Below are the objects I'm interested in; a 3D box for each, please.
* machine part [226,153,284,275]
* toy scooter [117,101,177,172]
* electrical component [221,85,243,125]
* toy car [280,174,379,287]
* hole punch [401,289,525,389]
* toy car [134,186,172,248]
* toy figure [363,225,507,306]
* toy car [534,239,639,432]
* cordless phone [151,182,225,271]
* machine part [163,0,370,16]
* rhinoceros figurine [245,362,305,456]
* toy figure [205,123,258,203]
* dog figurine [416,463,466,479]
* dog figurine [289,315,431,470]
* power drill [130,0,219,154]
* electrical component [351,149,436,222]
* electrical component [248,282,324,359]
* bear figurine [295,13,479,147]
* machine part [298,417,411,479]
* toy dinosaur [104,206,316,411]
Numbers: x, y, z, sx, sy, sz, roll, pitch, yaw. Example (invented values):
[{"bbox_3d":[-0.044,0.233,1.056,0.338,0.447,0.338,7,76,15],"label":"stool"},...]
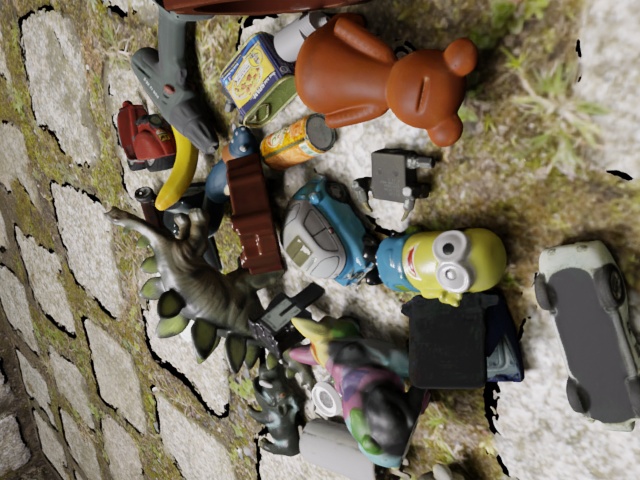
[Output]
[{"bbox_3d":[-0.096,-0.035,0.784,0.179,0.056,0.179,170,88,-87],"label":"machine part"},{"bbox_3d":[-0.329,-0.197,1.008,0.184,0.075,0.135,9,113,48],"label":"toy scooter"},{"bbox_3d":[-0.121,-0.226,0.815,0.063,0.021,0.094,43,133,23],"label":"electrical component"},{"bbox_3d":[-0.002,-0.002,0.740,0.162,0.103,0.109,57,139,12],"label":"toy car"},{"bbox_3d":[0.174,0.120,0.643,0.142,0.092,0.115,-18,65,51],"label":"hole punch"},{"bbox_3d":[-0.313,-0.022,1.045,0.089,0.053,0.202,86,159,-47],"label":"toy car"},{"bbox_3d":[0.130,0.022,0.633,0.180,0.089,0.082,-8,109,56],"label":"toy figure"},{"bbox_3d":[0.276,0.098,0.538,0.074,0.056,0.201,-14,99,41],"label":"toy car"},{"bbox_3d":[-0.211,-0.011,0.984,0.147,0.089,0.184,2,121,43],"label":"cordless phone"},{"bbox_3d":[-0.057,-0.296,0.582,0.202,0.201,0.087,12,115,42],"label":"machine part"},{"bbox_3d":[-0.077,0.310,0.985,0.112,0.073,0.190,-1,108,47],"label":"rhinoceros figurine"},{"bbox_3d":[-0.138,-0.122,0.858,0.064,0.058,0.154,49,132,9],"label":"toy figure"},{"bbox_3d":[0.140,0.390,0.787,0.191,0.121,0.172,-5,80,62],"label":"dog figurine"},{"bbox_3d":[0.042,0.186,0.736,0.219,0.191,0.108,19,129,21],"label":"dog figurine"},{"bbox_3d":[-0.218,-0.278,0.859,0.232,0.086,0.207,45,142,25],"label":"power drill"},{"bbox_3d":[0.088,-0.070,0.657,0.102,0.045,0.078,21,123,38],"label":"electrical component"},{"bbox_3d":[-0.046,0.119,0.838,0.075,0.119,0.047,29,144,32],"label":"electrical component"},{"bbox_3d":[0.077,-0.179,0.588,0.196,0.132,0.120,13,120,22],"label":"bear figurine"},{"bbox_3d":[0.048,0.342,0.869,0.243,0.079,0.079,-5,105,46],"label":"machine part"},{"bbox_3d":[-0.153,0.105,0.876,0.471,0.198,0.105,37,155,-17],"label":"toy dinosaur"}]
